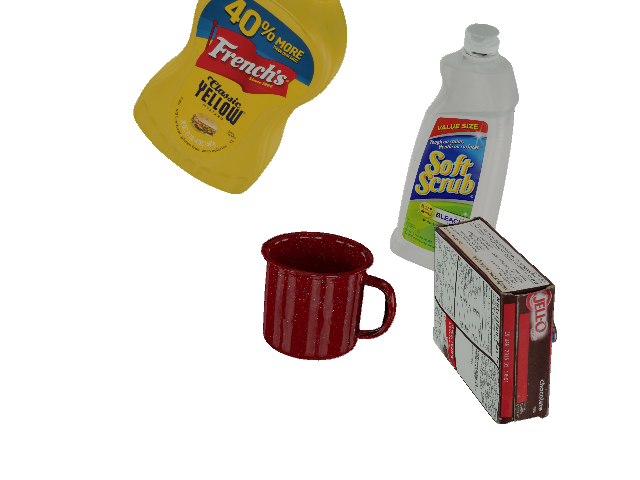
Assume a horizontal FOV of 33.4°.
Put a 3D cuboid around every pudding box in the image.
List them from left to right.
[{"bbox_3d":[0.106,0.047,0.668,0.039,0.090,0.113,-8,25,-15],"label":"pudding box"}]

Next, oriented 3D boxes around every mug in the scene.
[{"bbox_3d":[0.006,0.049,0.888,0.117,0.081,0.093,10,22,13],"label":"mug"}]

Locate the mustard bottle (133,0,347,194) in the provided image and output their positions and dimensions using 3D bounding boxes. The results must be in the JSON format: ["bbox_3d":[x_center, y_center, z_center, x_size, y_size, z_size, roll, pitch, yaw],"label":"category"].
[{"bbox_3d":[-0.039,-0.120,0.673,0.192,0.096,0.058,-49,4,38],"label":"mustard bottle"}]

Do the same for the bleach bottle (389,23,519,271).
[{"bbox_3d":[0.129,-0.087,1.014,0.103,0.251,0.068,23,40,24],"label":"bleach bottle"}]

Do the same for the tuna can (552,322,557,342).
[{"bbox_3d":[0.226,0.081,1.187,0.033,0.086,0.086,-26,3,-6],"label":"tuna can"}]
